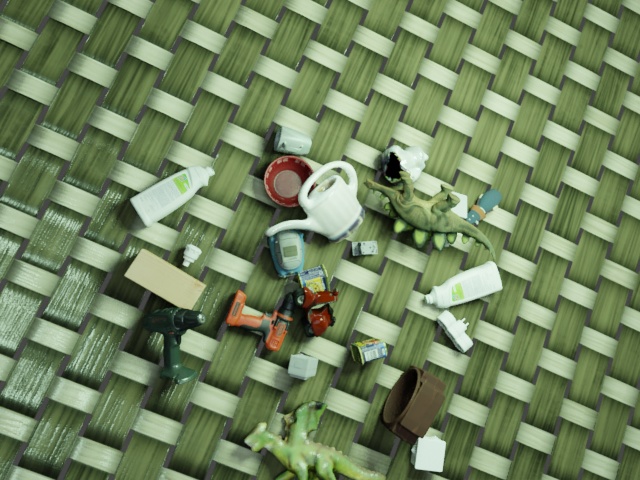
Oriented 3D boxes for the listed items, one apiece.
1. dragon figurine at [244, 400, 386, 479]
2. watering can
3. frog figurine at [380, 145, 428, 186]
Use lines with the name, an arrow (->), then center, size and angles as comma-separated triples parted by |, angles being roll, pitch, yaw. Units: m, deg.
dragon figurine -> -0.015, 0.596, 1.501 | 0.410, 0.246, 0.121 | 0, -14, -12
watering can -> 0.005, -0.078, 1.544 | 0.352, 0.221, 0.104 | -48, 27, -18
frog figurine -> 0.272, -0.252, 1.670 | 0.162, 0.138, 0.120 | -43, -7, -47
